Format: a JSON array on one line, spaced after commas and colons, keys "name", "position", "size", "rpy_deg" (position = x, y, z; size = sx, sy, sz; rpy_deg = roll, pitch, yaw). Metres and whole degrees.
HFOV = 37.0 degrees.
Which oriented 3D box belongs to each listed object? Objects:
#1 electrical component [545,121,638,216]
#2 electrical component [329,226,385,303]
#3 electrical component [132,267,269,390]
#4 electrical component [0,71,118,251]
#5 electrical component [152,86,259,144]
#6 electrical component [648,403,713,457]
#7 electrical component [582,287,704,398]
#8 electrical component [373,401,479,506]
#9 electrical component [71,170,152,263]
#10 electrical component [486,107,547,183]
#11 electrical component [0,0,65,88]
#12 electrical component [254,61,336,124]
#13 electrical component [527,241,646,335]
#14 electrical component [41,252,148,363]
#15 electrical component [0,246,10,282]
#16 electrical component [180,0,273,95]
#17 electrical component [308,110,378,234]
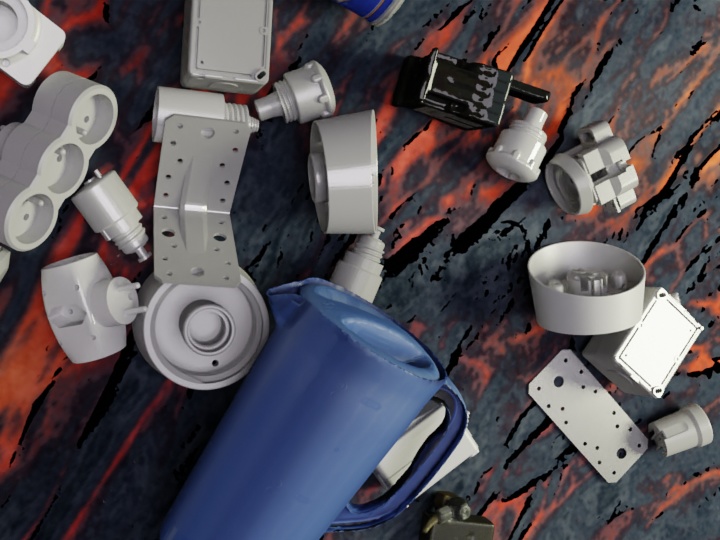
[{"name": "electrical component", "position": [0.199, -0.082, 0.936], "size": [0.057, 0.058, 0.078], "rpy_deg": [-27, 103, -15]}, {"name": "electrical component", "position": [0.000, 0.000, 0.894], "size": [0.040, 0.040, 0.078], "rpy_deg": [23, 89, -18]}, {"name": "electrical component", "position": [-0.124, 0.043, 0.852], "size": [0.108, 0.060, 0.108], "rpy_deg": [-2, 97, -16]}, {"name": "electrical component", "position": [-0.248, -0.087, 0.804], "size": [0.074, 0.052, 0.138], "rpy_deg": [23, 78, 24]}, {"name": "electrical component", "position": [-0.120, -0.118, 0.844], "size": [0.081, 0.043, 0.043], "rpy_deg": [5, 95, -17]}, {"name": "electrical component", "position": [0.298, 0.150, 1.001], "size": [0.046, 0.040, 0.040], "rpy_deg": [-19, 101, -8]}, {"name": "electrical component", "position": [0.255, 0.058, 0.970], "size": [0.062, 0.061, 0.096], "rpy_deg": [41, 76, -17]}, {"name": "electrical component", "position": [0.050, 0.142, 0.914], "size": [0.096, 0.062, 0.061], "rpy_deg": [-36, 105, -10]}, {"name": "electrical component", "position": [-0.189, -0.041, 0.834], "size": [0.040, 0.040, 0.078], "rpy_deg": [-36, 105, -10]}, {"name": "electrical component", "position": [0.140, -0.109, 0.923], "size": [0.048, 0.048, 0.062], "rpy_deg": [30, 80, -17]}, {"name": "electrical component", "position": [-0.266, -0.180, 0.787], "size": [0.089, 0.056, 0.050], "rpy_deg": [38, 85, -17]}, {"name": "electrical component", "position": [-0.053, -0.137, 0.862], "size": [0.062, 0.048, 0.048], "rpy_deg": [-20, 101, -7]}, {"name": "electrical component", "position": [0.196, 0.017, 0.927], "size": [0.099, 0.099, 0.064], "rpy_deg": [-10, 105, -15]}, {"name": "electrical component", "position": [-0.198, 0.026, 0.824], "size": [0.079, 0.043, 0.077], "rpy_deg": [-10, 102, 27]}, {"name": "electrical component", "position": [-0.297, 0.009, 0.787], "size": [0.051, 0.080, 0.080], "rpy_deg": [34, 86, -12]}, {"name": "electrical component", "position": [-0.104, -0.188, 0.835], "size": [0.062, 0.061, 0.096], "rpy_deg": [4, 88, -17]}, {"name": "electrical component", "position": [-0.007, -0.076, 0.857], "size": [0.064, 0.099, 0.099], "rpy_deg": [-6, 98, -10]}]
